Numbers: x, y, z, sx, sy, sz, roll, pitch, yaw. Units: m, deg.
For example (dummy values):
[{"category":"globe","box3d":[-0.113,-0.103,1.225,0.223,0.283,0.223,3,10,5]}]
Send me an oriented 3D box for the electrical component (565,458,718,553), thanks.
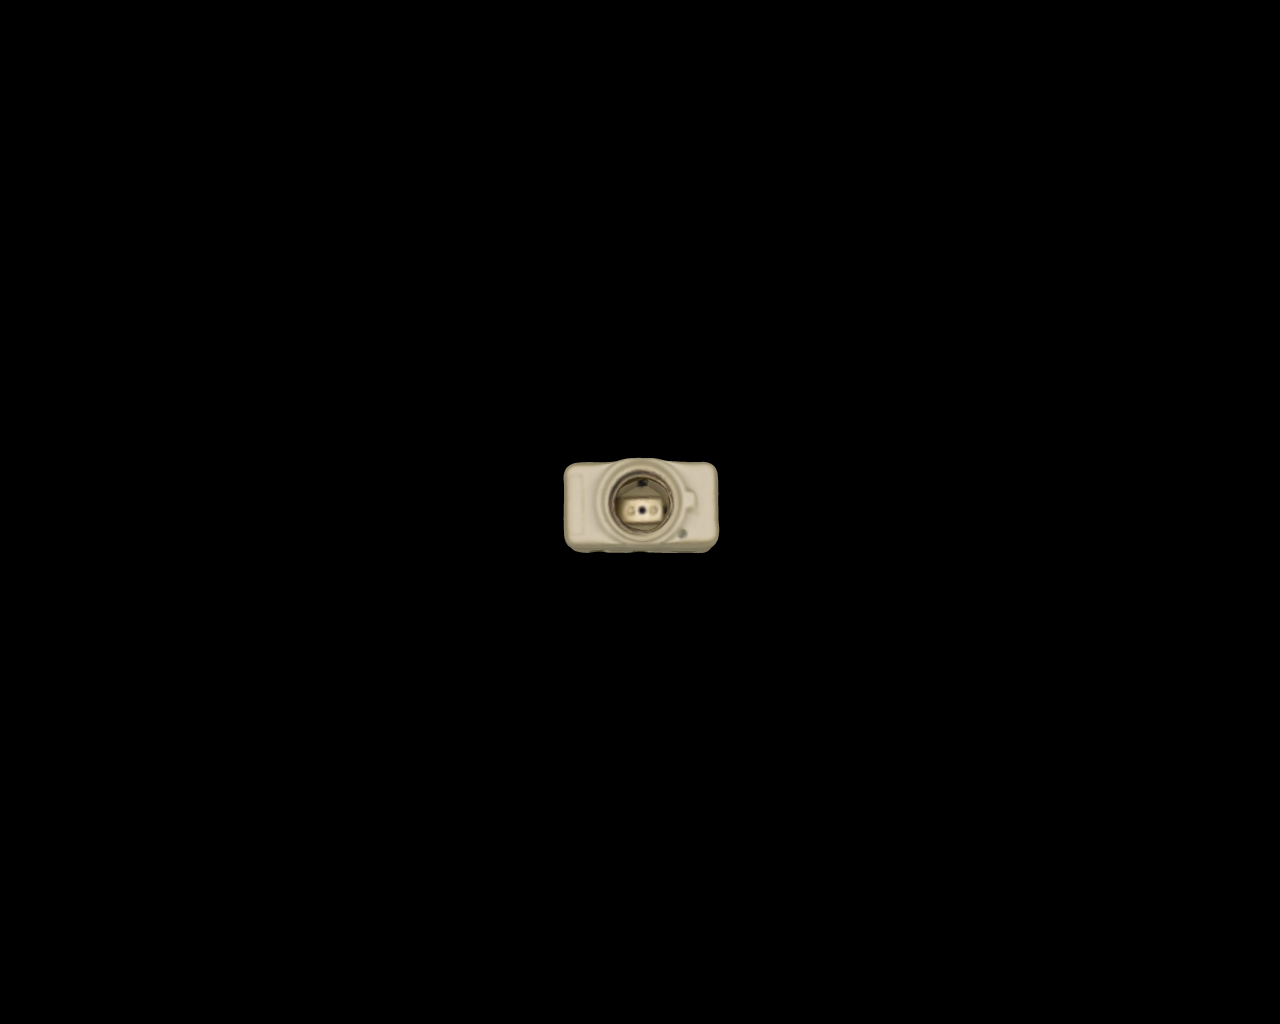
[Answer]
[{"category":"electrical component","box3d":[0.001,-0.003,0.650,0.089,0.050,0.055,0,-9,0]}]
